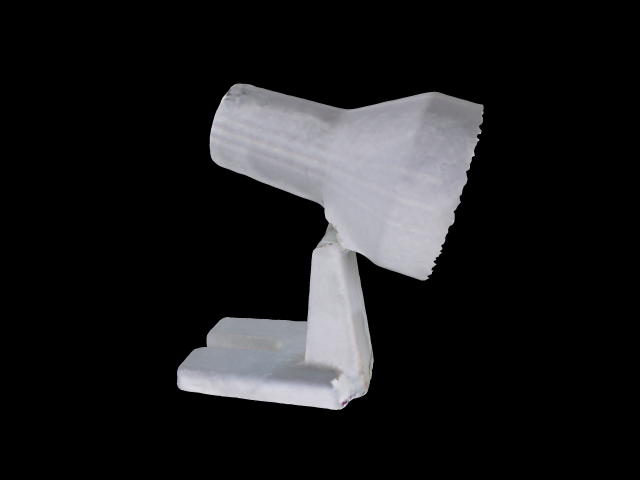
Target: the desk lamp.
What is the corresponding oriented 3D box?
[{"bbox_3d":[0.004,0.001,0.400,0.203,0.214,0.118,3,15,10],"label":"desk lamp"}]
